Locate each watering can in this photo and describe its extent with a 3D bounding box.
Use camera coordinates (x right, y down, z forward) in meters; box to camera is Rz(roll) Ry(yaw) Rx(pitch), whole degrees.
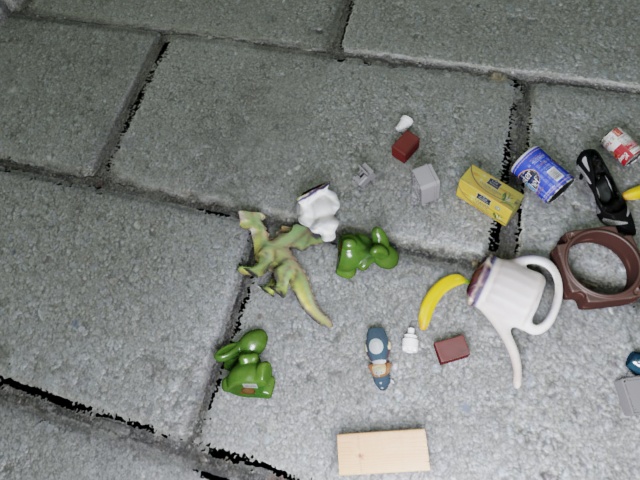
[{"bbox_3d":[0.479,0.175,1.312,0.225,0.102,0.352,24,70,18],"label":"watering can"}]

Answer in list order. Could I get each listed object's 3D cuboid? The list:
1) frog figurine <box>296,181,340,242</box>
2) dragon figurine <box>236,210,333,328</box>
[{"bbox_3d":[0.005,-0.076,1.507,0.139,0.122,0.158,-32,102,-32],"label":"frog figurine"},{"bbox_3d":[-0.081,0.051,1.457,0.412,0.120,0.247,33,65,11],"label":"dragon figurine"}]
